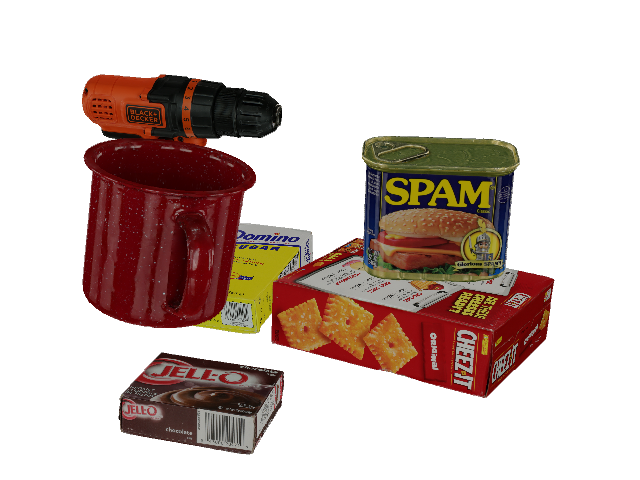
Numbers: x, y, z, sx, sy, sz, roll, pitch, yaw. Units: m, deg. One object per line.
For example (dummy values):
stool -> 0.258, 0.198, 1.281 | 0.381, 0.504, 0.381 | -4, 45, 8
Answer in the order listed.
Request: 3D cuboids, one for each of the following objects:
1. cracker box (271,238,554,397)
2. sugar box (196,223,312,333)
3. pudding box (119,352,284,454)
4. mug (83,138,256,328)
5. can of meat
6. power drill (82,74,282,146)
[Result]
cracker box -> 0.086, 0.066, 0.987 | 0.214, 0.072, 0.163 | 12, 20, 28
sugar box -> -0.078, 0.036, 1.139 | 0.093, 0.048, 0.176 | 7, 28, 16
pudding box -> -0.094, 0.130, 0.867 | 0.113, 0.039, 0.090 | 9, 19, 10
mug -> -0.082, 0.001, 0.579 | 0.093, 0.081, 0.117 | -1, 23, -27
can of meat -> 0.077, -0.021, 0.714 | 0.102, 0.084, 0.057 | 2, 24, 3
power drill -> -0.123, -0.062, 0.985 | 0.184, 0.188, 0.057 | 8, 31, 14
